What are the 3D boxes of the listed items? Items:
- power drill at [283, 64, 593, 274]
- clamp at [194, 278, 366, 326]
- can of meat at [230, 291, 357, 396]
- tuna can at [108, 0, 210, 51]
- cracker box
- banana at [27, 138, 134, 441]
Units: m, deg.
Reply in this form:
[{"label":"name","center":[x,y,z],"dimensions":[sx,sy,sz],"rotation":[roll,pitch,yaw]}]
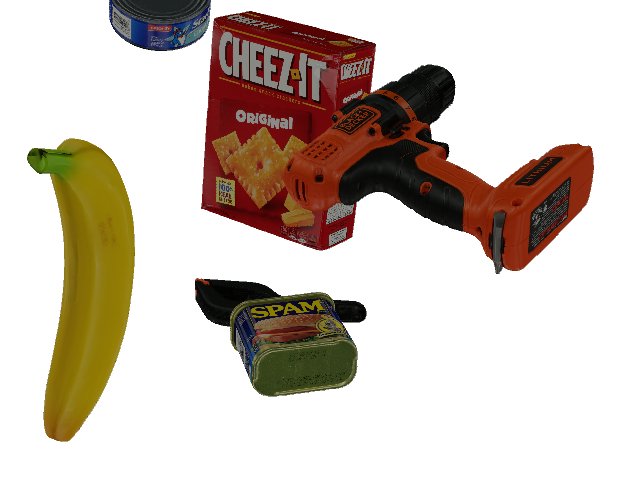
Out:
[{"label":"power drill","center":[0.095,-0.059,0.765],"dimensions":[0.188,0.057,0.184],"rotation":[22,48,34]},{"label":"clamp","center":[-0.073,0.087,1.250],"dimensions":[0.210,0.036,0.164],"rotation":[13,23,28]},{"label":"can of meat","center":[-0.024,0.095,0.971],"dimensions":[0.102,0.057,0.084],"rotation":[-6,28,-15]},{"label":"tuna can","center":[-0.134,-0.197,0.890],"dimensions":[0.086,0.086,0.034],"rotation":[0,-39,-10]},{"label":"cracker box","center":[-0.039,-0.114,1.110],"dimensions":[0.164,0.214,0.071],"rotation":[21,28,29]},{"label":"banana","center":[-0.127,0.020,0.566],"dimensions":[0.037,0.198,0.069],"rotation":[27,42,26]}]
